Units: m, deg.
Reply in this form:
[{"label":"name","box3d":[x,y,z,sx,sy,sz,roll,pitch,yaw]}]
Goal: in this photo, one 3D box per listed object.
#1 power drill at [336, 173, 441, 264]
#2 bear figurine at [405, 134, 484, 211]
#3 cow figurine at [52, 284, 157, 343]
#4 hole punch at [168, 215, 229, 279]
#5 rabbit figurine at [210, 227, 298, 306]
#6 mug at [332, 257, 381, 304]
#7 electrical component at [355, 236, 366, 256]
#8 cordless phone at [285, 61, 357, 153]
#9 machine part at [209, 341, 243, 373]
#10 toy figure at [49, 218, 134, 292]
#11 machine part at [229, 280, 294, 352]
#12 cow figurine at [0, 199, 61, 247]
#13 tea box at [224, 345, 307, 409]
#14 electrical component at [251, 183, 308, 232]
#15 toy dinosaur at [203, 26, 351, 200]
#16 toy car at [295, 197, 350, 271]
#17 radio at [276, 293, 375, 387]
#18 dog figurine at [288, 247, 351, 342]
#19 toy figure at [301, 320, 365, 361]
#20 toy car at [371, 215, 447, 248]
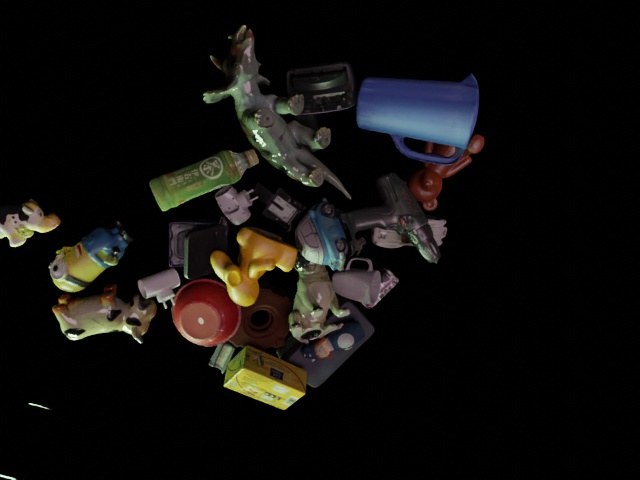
[{"label":"power drill","box3d":[0.146,-0.027,1.212,0.207,0.086,0.232,-20,82,-9]},{"label":"bear figurine","box3d":[0.268,-0.169,1.233,0.120,0.132,0.196,35,93,3]},{"label":"cow figurine","box3d":[-0.447,0.163,1.142,0.195,0.086,0.127,-11,114,-12]},{"label":"hole punch","box3d":[-0.263,0.013,1.154,0.116,0.092,0.142,-14,116,-46]},{"label":"rabbit figurine","box3d":[-0.149,0.065,1.155,0.162,0.122,0.173,11,108,-47]},{"label":"mug","box3d":[0.083,0.094,1.280,0.107,0.081,0.109,6,111,22]},{"label":"electrical component","box3d":[0.055,0.013,1.276,0.102,0.045,0.078,-31,88,-8]},{"label":"cordless phone","box3d":[0.007,-0.270,1.123,0.147,0.089,0.184,-7,123,2]},{"label":"machine part","box3d":[-0.193,0.288,1.302,0.139,0.039,0.084,18,95,-22]},{"label":"toy figure","box3d":[-0.461,0.035,1.090,0.180,0.082,0.089,-35,115,-6]},{"label":"machine part","box3d":[-0.143,0.182,1.267,0.179,0.056,0.179,-6,111,-16]},{"label":"cow figurine","box3d":[-0.594,-0.038,1.027,0.167,0.068,0.098,-20,109,-11]},{"label":"tea box","box3d":[-0.126,0.323,1.256,0.169,0.068,0.098,31,126,-22]},{"label":"electrical component","box3d":[-0.094,-0.077,1.182,0.119,0.048,0.075,33,96,3]},{"label":"toy dinosaur","box3d":[-0.090,-0.217,1.086,0.131,0.192,0.404,-48,134,-15]},{"label":"toy car","box3d":[-0.002,-0.004,1.181,0.103,0.162,0.109,-15,156,-11]},{"label":"radio","box3d":[0.017,0.248,1.337,0.229,0.073,0.131,-45,118,4]},{"label":"dog figurine","box3d":[-0.031,0.119,1.241,0.121,0.191,0.172,17,131,-43]},{"label":"toy figure","box3d":[0.029,0.239,1.266,0.154,0.057,0.064,-25,77,-6]},{"label":"toy car","box3d":[0.220,-0.019,1.308,0.202,0.056,0.073,0,110,-18]}]
